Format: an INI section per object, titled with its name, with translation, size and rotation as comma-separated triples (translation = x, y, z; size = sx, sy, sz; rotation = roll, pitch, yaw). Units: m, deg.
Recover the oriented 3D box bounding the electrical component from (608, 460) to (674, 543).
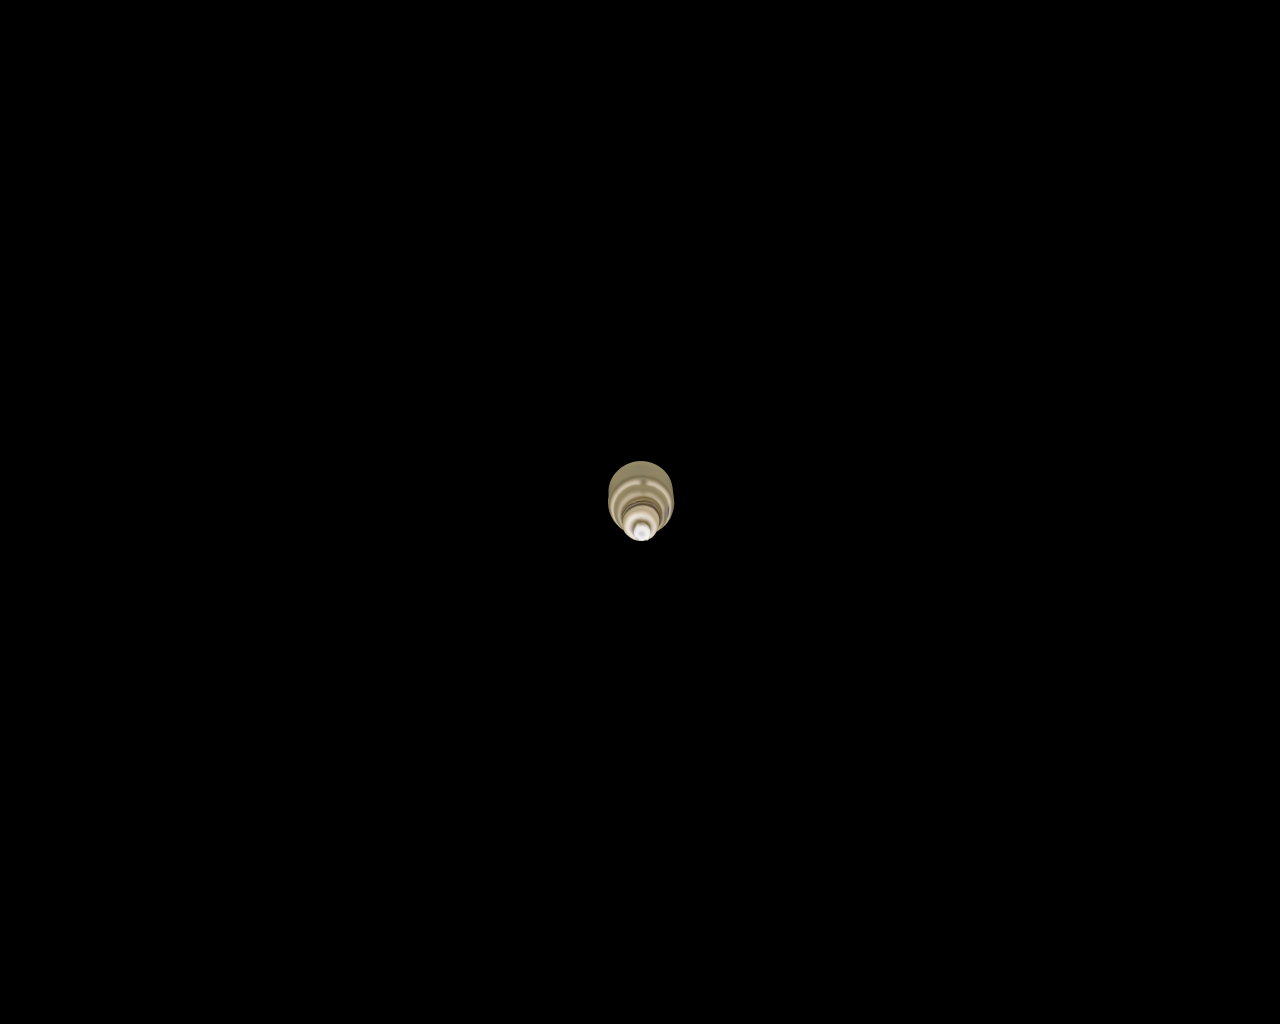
[electrical component]
translation = 0.001, -0.003, 0.650
size = 0.040, 0.040, 0.078
rotation = 0, 23, 0
